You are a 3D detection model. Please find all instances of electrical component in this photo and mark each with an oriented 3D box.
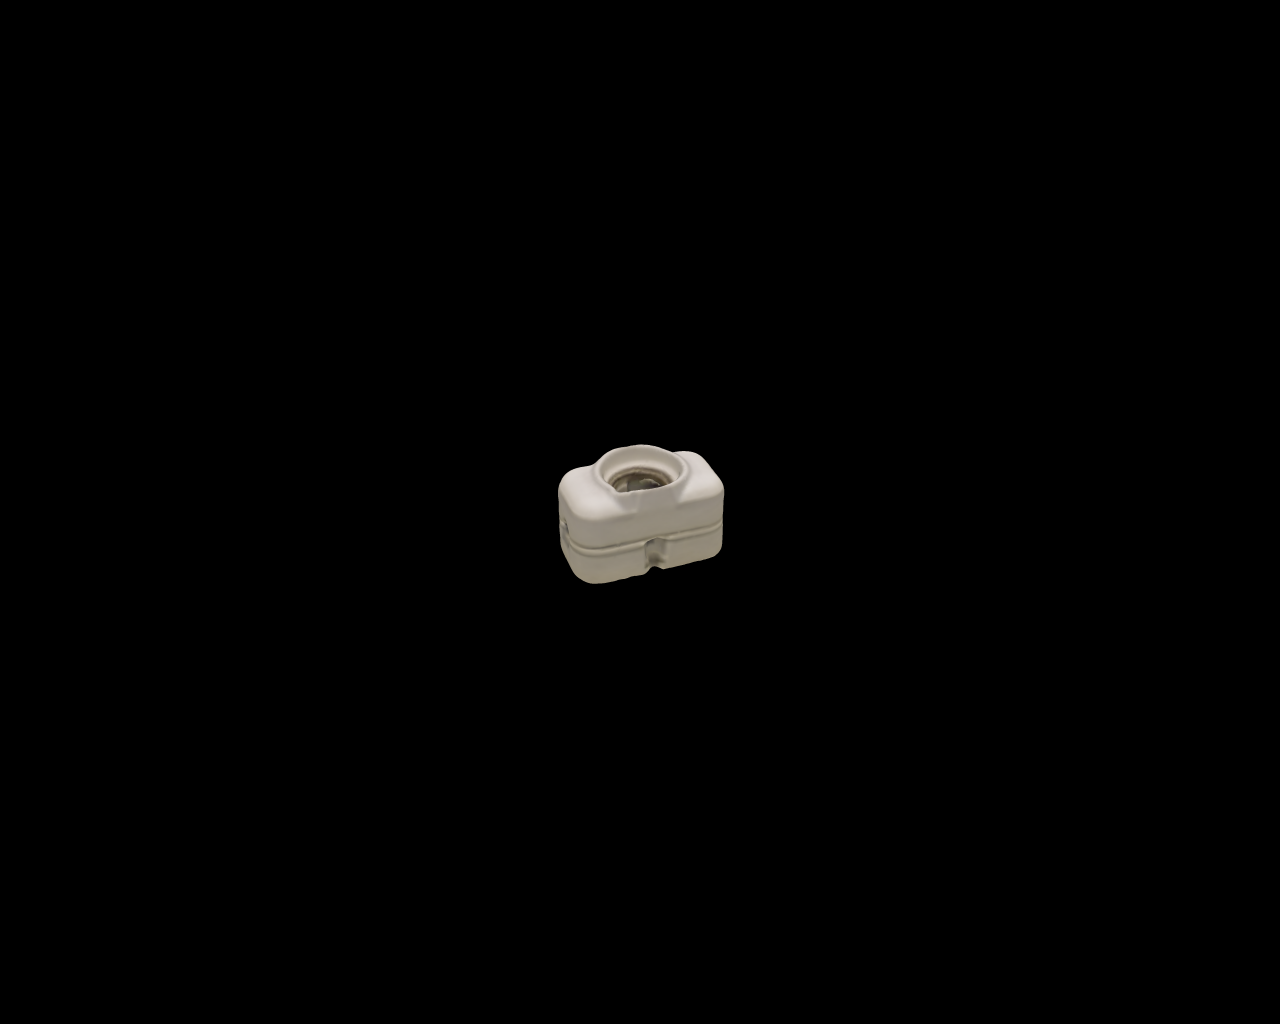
[{"bbox_3d":[0.001,-0.003,0.650,0.095,0.059,0.054,-11,36,-16],"label":"electrical component"}]
